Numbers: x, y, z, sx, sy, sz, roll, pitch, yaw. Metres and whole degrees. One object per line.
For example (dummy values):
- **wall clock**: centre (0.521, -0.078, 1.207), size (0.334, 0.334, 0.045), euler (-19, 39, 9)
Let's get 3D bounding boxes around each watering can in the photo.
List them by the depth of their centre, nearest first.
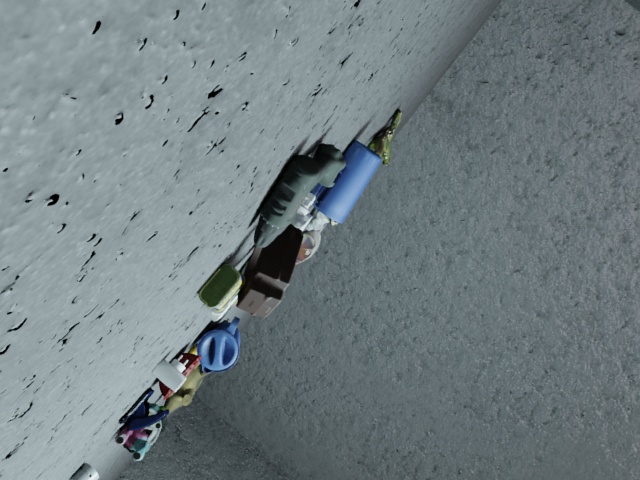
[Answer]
- **watering can**: centre (-0.094, 0.055, 2.149), size (0.345, 0.104, 0.226), euler (-49, 177, 12)

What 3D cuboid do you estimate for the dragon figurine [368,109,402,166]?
- **dragon figurine**: centre (0.274, -0.433, 2.138), size (0.411, 0.122, 0.242), euler (-45, 157, -84)

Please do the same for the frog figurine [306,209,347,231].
- **frog figurine**: centre (0.006, -0.102, 2.030), size (0.159, 0.120, 0.140), euler (-7, -143, 36)
